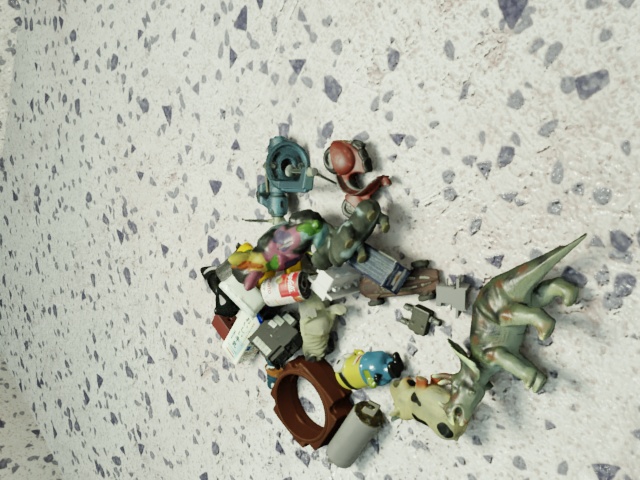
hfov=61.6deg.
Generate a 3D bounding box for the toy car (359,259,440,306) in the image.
[{"bbox_3d":[0.166,0.095,1.160,0.202,0.053,0.089,-10,87,44],"label":"toy car"}]

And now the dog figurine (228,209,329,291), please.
[{"bbox_3d":[-0.099,0.026,1.203,0.192,0.219,0.108,-25,97,43],"label":"dog figurine"}]

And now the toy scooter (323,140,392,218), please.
[{"bbox_3d":[0.087,-0.144,1.171,0.135,0.075,0.183,-20,87,42],"label":"toy scooter"}]

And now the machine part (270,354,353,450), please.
[{"bbox_3d":[-0.025,0.410,1.368,0.202,0.087,0.200,44,124,26],"label":"machine part"}]

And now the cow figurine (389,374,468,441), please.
[{"bbox_3d":[0.223,0.351,1.129,0.195,0.085,0.127,24,103,51],"label":"cow figurine"}]

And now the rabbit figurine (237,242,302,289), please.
[{"bbox_3d":[-0.111,0.040,1.344,0.162,0.173,0.122,44,170,-2],"label":"rabbit figurine"}]

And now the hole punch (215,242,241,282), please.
[{"bbox_3d":[-0.206,0.093,1.484,0.116,0.092,0.142,-42,64,8],"label":"hole punch"}]

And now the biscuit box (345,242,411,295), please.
[{"bbox_3d":[0.102,0.042,1.158,0.203,0.059,0.063,34,93,49],"label":"biscuit box"}]

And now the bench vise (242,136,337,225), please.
[{"bbox_3d":[-0.077,-0.138,1.277,0.241,0.129,0.223,11,89,57],"label":"bench vise"}]

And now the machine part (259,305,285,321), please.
[{"bbox_3d":[-0.095,0.155,1.364,0.139,0.084,0.039,-38,73,16],"label":"machine part"}]

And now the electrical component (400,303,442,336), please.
[{"bbox_3d":[0.215,0.173,1.149,0.094,0.021,0.063,24,114,36],"label":"electrical component"}]

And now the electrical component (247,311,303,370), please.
[{"bbox_3d":[-0.102,0.247,1.379,0.115,0.134,0.058,37,166,43],"label":"electrical component"}]

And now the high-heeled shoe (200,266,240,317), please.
[{"bbox_3d":[-0.305,0.146,1.529,0.249,0.145,0.086,25,113,35],"label":"high-heeled shoe"}]

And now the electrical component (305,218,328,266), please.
[{"bbox_3d":[-0.003,-0.004,1.295,0.075,0.048,0.119,45,124,26],"label":"electrical component"}]

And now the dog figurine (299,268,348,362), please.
[{"bbox_3d":[-0.017,0.186,1.322,0.190,0.121,0.172,105,164,-44],"label":"dog figurine"}]

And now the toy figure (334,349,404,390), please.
[{"bbox_3d":[0.108,0.299,1.229,0.180,0.082,0.089,-14,86,41],"label":"toy figure"}]

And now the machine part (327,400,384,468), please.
[{"bbox_3d":[0.083,0.466,1.287,0.079,0.079,0.243,44,123,27],"label":"machine part"}]

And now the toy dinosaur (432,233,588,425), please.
[{"bbox_3d":[0.336,0.149,0.981,0.192,0.131,0.404,25,108,36],"label":"toy dinosaur"}]

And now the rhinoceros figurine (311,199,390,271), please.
[{"bbox_3d":[0.058,-0.009,1.130,0.190,0.073,0.112,-47,42,9],"label":"rhinoceros figurine"}]

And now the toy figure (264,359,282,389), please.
[{"bbox_3d":[-0.125,0.333,1.461,0.058,0.064,0.154,0,105,4],"label":"toy figure"}]
